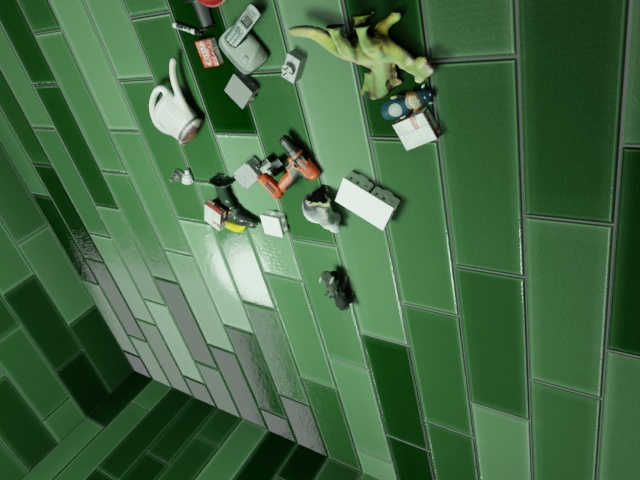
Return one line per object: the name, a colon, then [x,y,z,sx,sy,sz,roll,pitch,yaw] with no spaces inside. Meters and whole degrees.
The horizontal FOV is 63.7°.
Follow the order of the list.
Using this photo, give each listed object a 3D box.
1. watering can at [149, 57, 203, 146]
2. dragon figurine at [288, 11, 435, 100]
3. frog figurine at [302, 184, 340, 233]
watering can: [-0.524,-0.485,1.885,0.224,0.106,0.341,45,140,-3]
dragon figurine: [0.115,-0.479,1.384,0.411,0.124,0.237,11,137,34]
frog figurine: [0.005,-0.090,1.782,0.140,0.123,0.156,52,163,45]
